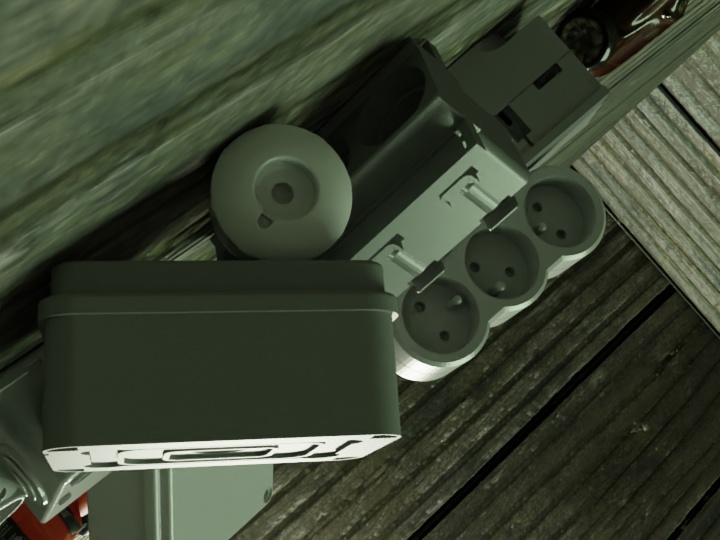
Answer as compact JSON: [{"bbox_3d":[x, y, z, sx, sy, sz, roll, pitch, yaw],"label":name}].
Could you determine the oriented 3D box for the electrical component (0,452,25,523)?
[{"bbox_3d":[-0.157,0.083,0.355,0.079,0.044,0.077,-39,175,-17],"label":"electrical component"}]

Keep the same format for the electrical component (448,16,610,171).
[{"bbox_3d":[0.036,-0.047,0.575,0.186,0.060,0.105,-41,175,4],"label":"electrical component"}]

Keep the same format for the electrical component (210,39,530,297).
[{"bbox_3d":[0.003,-0.024,0.438,0.121,0.063,0.078,-42,-144,21],"label":"electrical component"}]

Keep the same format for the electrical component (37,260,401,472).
[{"bbox_3d":[-0.048,0.033,0.362,0.113,0.057,0.078,0,164,-13],"label":"electrical component"}]

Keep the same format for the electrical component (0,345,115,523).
[{"bbox_3d":[-0.108,0.055,0.447,0.100,0.048,0.099,-38,175,-31],"label":"electrical component"}]

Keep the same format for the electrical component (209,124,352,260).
[{"bbox_3d":[-0.032,-0.021,0.381,0.048,0.048,0.062,-39,-178,-18],"label":"electrical component"}]

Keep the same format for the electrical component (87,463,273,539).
[{"bbox_3d":[-0.097,0.099,0.596,0.109,0.056,0.108,-33,130,-58],"label":"electrical component"}]

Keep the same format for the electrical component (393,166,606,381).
[{"bbox_3d":[0.063,0.006,0.568,0.138,0.052,0.073,-39,175,-20],"label":"electrical component"}]
